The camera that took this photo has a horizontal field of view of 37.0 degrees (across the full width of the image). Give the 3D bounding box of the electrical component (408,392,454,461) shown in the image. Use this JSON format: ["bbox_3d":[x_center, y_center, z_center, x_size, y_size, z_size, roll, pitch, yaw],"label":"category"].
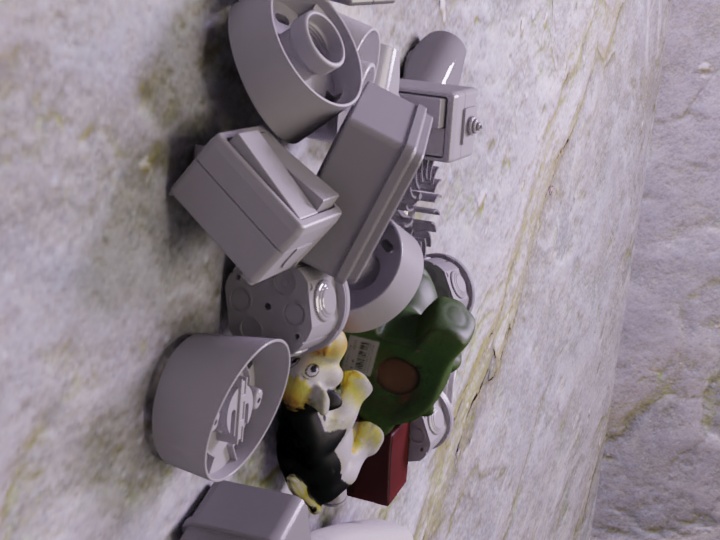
[{"bbox_3d":[0.048,0.148,1.062,0.051,0.080,0.080,-33,129,-55],"label":"electrical component"}]

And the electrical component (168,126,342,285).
[{"bbox_3d":[-0.066,-0.049,0.672,0.061,0.096,0.062,-46,172,25],"label":"electrical component"}]

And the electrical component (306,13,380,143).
[{"bbox_3d":[-0.025,-0.145,0.805,0.099,0.064,0.099,19,90,-80],"label":"electrical component"}]

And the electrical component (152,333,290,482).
[{"bbox_3d":[-0.090,0.088,0.706,0.099,0.064,0.099,9,90,-69],"label":"electrical component"}]

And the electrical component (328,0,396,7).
[{"bbox_3d":[-0.027,-0.210,0.737,0.076,0.083,0.047,-11,114,-27],"label":"electrical component"}]

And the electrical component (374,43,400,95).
[{"bbox_3d":[0.010,-0.140,0.888,0.079,0.044,0.077,17,83,-69],"label":"electrical component"}]

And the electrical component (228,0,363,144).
[{"bbox_3d":[-0.046,-0.137,0.702,0.099,0.064,0.099,33,45,-41],"label":"electrical component"}]

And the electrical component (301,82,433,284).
[{"bbox_3d":[0.000,-0.062,0.742,0.108,0.056,0.108,-62,-176,24],"label":"electrical component"}]

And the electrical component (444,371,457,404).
[{"bbox_3d":[0.071,0.120,1.162,0.099,0.064,0.099,8,90,-83],"label":"electrical component"}]

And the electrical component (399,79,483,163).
[{"bbox_3d":[0.060,-0.131,0.946,0.061,0.096,0.061,-26,123,-58],"label":"electrical component"}]

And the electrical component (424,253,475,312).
[{"bbox_3d":[0.069,0.024,1.064,0.051,0.080,0.080,-11,109,-62],"label":"electrical component"}]

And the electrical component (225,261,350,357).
[{"bbox_3d":[-0.052,0.022,0.754,0.051,0.080,0.080,-15,113,-62],"label":"electrical component"}]

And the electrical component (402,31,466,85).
[{"bbox_3d":[0.072,-0.174,1.030,0.079,0.044,0.077,74,32,-47],"label":"electrical component"}]

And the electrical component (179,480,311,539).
[{"bbox_3d":[-0.079,0.215,0.771,0.057,0.078,0.113,-58,149,-51],"label":"electrical component"}]

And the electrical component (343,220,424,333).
[{"bbox_3d":[0.000,0.000,0.857,0.064,0.099,0.099,45,57,-58],"label":"electrical component"}]
